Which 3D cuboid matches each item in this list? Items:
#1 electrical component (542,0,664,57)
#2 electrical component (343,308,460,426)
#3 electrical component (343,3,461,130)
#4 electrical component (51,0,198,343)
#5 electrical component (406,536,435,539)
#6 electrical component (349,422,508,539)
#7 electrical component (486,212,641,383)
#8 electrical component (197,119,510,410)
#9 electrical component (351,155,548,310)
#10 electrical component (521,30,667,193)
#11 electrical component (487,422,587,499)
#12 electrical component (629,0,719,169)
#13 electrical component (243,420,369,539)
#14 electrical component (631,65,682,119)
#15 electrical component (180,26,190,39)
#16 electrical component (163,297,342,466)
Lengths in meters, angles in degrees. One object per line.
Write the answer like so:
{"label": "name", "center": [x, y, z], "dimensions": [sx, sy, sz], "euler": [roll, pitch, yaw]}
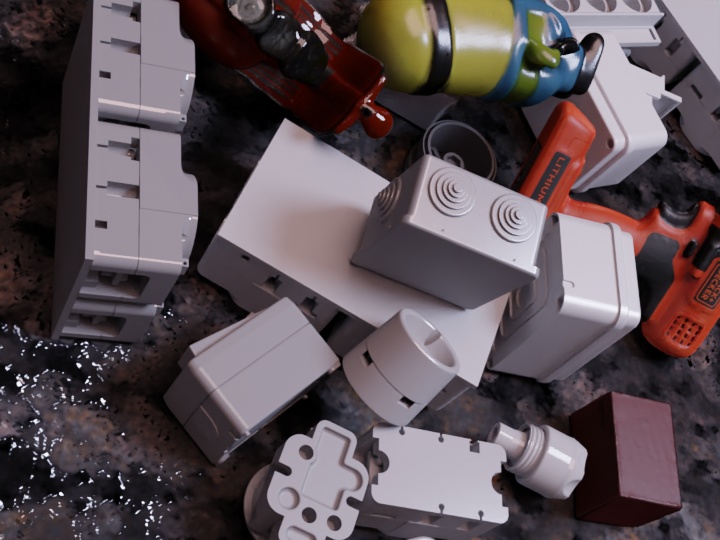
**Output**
{"label": "electrical component", "center": [0.188, -0.216, 0.921], "dimensions": [0.121, 0.063, 0.078], "euler": [-8, 67, -30]}
{"label": "electrical component", "center": [0.026, 0.056, 0.635], "dimensions": [0.055, 0.047, 0.055], "euler": [41, 19, -17]}
{"label": "electrical component", "center": [0.039, -0.167, 0.828], "dimensions": [0.100, 0.048, 0.099], "euler": [29, 54, -9]}
{"label": "electrical component", "center": [-0.142, -0.062, 0.645], "dimensions": [0.060, 0.105, 0.186], "euler": [7, 61, -23]}
{"label": "electrical component", "center": [0.001, 0.190, 0.606], "dimensions": [0.095, 0.059, 0.053], "euler": [-6, 67, -29]}
{"label": "electrical component", "center": [0.037, 0.132, 0.658], "dimensions": [0.089, 0.055, 0.050], "euler": [14, 58, -20]}
{"label": "electrical component", "center": [0.135, 0.021, 0.733], "dimensions": [0.057, 0.113, 0.078], "euler": [12, 59, -17]}
{"label": "electrical component", "center": [0.000, 0.000, 0.709], "dimensions": [0.186, 0.060, 0.105], "euler": [31, 54, -8]}
{"label": "electrical component", "center": [0.054, -0.022, 0.649], "dimensions": [0.100, 0.100, 0.048], "euler": [22, 69, -15]}
{"label": "electrical component", "center": [0.181, -0.127, 0.859], "dimensions": [0.057, 0.078, 0.113], "euler": [-11, 69, -34]}
{"label": "electrical component", "center": [0.115, 0.122, 0.710], "dimensions": [0.062, 0.043, 0.043], "euler": [28, 55, -9]}
{"label": "electrical component", "center": [0.320, -0.187, 0.972], "dimensions": [0.105, 0.060, 0.186], "euler": [-22, 75, -34]}
{"label": "electrical component", "center": [-0.034, 0.133, 0.621], "dimensions": [0.058, 0.057, 0.078], "euler": [28, 55, -11]}
{"label": "electrical component", "center": [0.226, -0.137, 0.910], "dimensions": [0.081, 0.042, 0.063], "euler": [19, 58, -16]}
{"label": "electrical component", "center": [-0.121, -0.199, 0.748], "dimensions": [0.051, 0.080, 0.080], "euler": [-25, 76, -29]}
{"label": "electrical component", "center": [-0.063, 0.060, 0.644], "dimensions": [0.096, 0.061, 0.061], "euler": [-35, 82, -36]}
